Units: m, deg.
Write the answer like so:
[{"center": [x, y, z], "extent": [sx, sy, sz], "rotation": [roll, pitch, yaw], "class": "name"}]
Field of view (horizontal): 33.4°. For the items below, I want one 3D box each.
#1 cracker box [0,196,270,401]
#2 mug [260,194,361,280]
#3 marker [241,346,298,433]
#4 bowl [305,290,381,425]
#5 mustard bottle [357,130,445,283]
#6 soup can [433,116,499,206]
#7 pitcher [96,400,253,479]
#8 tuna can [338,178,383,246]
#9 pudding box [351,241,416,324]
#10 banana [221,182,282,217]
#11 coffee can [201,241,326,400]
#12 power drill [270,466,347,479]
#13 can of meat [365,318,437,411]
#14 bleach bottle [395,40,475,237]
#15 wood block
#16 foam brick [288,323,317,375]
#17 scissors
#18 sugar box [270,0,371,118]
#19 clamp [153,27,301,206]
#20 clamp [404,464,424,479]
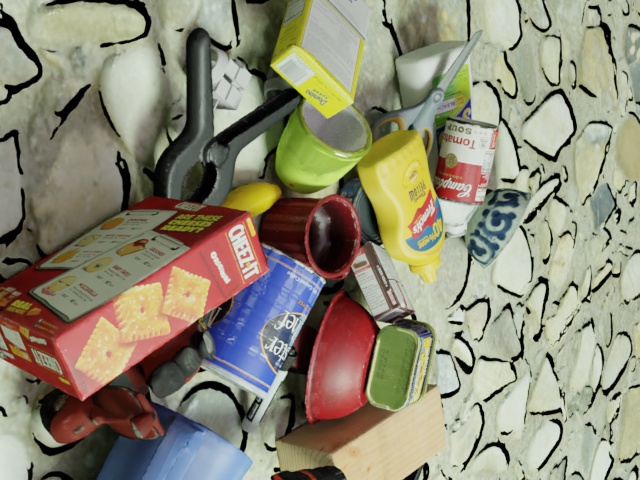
[{"center": [-0.178, 0.044, 0.955], "extent": [0.213, 0.164, 0.072], "rotation": [-34, 118, -32], "class": "cracker box"}, {"center": [-0.008, 0.001, 1.213], "extent": [0.093, 0.082, 0.117], "rotation": [-57, 131, -27], "class": "mug"}, {"center": [-0.055, 0.164, 1.176], "extent": [0.020, 0.020, 0.121], "rotation": [-4, 130, -47], "class": "marker"}, {"center": [0.034, 0.142, 1.244], "extent": [0.162, 0.055, 0.162], "rotation": [12, 90, -75], "class": "bowl"}, {"center": [0.109, -0.031, 1.302], "extent": [0.096, 0.058, 0.191], "rotation": [-42, 123, -39], "class": "mustard bottle"}, {"center": [0.182, -0.099, 1.338], "extent": [0.068, 0.069, 0.102], "rotation": [-2, 107, -47], "class": "soup can"}, {"center": [-0.177, 0.281, 1.018], "extent": [0.149, 0.145, 0.242], "rotation": [45, 65, -38], "class": "pitcher"}, {"center": [0.057, -0.035, 1.315], "extent": [0.085, 0.034, 0.086], "rotation": [-6, 98, -47], "class": "tuna can"}, {"center": [0.073, 0.052, 1.281], "extent": [0.090, 0.039, 0.113], "rotation": [65, 9, 12], "class": "pudding box"}, {"center": [-0.108, -0.006, 1.142], "extent": [0.197, 0.037, 0.069], "rotation": [-53, 152, -27], "class": "banana"}, {"center": [-0.071, 0.082, 1.121], "extent": [0.102, 0.103, 0.140], "rotation": [37, 76, -43], "class": "coffee can"}, {"center": [-0.062, 0.322, 1.135], "extent": [0.184, 0.057, 0.188], "rotation": [0, 126, -56], "class": "power drill"}, {"center": [0.094, 0.146, 1.245], "extent": [0.083, 0.057, 0.102], "rotation": [3, 99, -72], "class": "can of meat"}, {"center": [0.167, -0.127, 1.402], "extent": [0.102, 0.068, 0.251], "rotation": [-24, 113, -30], "class": "bleach bottle"}, {"center": [0.055, 0.249, 1.298], "extent": [0.205, 0.091, 0.090], "rotation": [-24, 111, -44], "class": "wood block"}, {"center": [-0.043, 0.115, 1.207], "extent": [0.078, 0.053, 0.051], "rotation": [34, 69, -43], "class": "foam brick"}, {"center": [0.124, -0.176, 1.320], "extent": [0.096, 0.016, 0.202], "rotation": [13, 110, -20], "class": "scissors"}, {"center": [0.004, -0.226, 1.176], "extent": [0.093, 0.048, 0.176], "rotation": [41, 37, -27], "class": "sugar box"}, {"center": [-0.118, -0.101, 1.081], "extent": [0.164, 0.036, 0.210], "rotation": [36, 83, -48], "class": "clamp"}, {"center": [0.095, 0.361, 1.391], "extent": [0.120, 0.039, 0.171], "rotation": [-13, 109, -41], "class": "clamp"}]
